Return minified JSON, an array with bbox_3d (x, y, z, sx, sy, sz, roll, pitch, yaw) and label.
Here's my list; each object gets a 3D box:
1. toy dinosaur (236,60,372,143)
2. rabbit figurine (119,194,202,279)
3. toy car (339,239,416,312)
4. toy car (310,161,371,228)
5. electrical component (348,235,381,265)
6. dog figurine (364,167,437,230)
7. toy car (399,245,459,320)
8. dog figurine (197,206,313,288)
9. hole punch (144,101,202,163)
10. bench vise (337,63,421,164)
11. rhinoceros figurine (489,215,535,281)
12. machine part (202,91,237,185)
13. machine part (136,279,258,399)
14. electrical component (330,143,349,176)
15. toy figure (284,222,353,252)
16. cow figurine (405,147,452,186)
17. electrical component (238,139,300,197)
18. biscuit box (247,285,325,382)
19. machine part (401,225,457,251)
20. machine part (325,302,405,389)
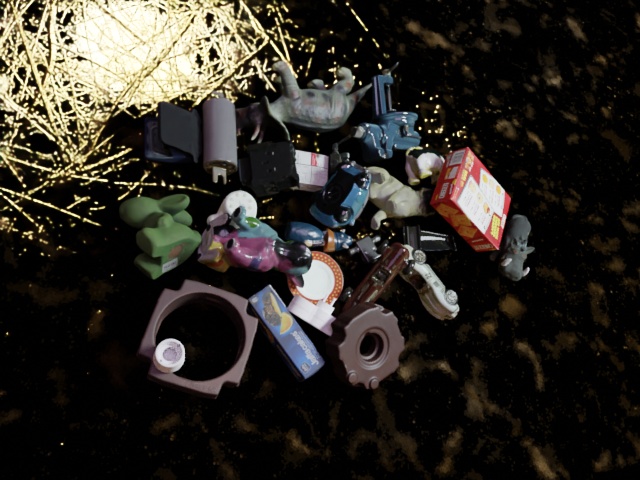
[{"bbox_3d":[-0.013,-0.325,1.324,0.405,0.131,0.192,-6,83,-24],"label":"toy dinosaur"},{"bbox_3d":[-0.333,-0.036,1.098,0.159,0.121,0.170,-34,67,-30],"label":"rabbit figurine"},{"bbox_3d":[0.126,0.091,1.193,0.089,0.053,0.202,40,86,0],"label":"toy car"},{"bbox_3d":[0.059,-0.097,1.248,0.109,0.102,0.161,34,91,34],"label":"toy car"},{"bbox_3d":[0.112,0.026,1.263,0.094,0.021,0.063,-25,77,-28],"label":"electrical component"},{"bbox_3d":[0.191,-0.119,1.319,0.190,0.121,0.172,-14,76,-37],"label":"dog figurine"},{"bbox_3d":[0.244,0.100,1.246,0.056,0.073,0.202,-31,80,-30],"label":"toy car"},{"bbox_3d":[-0.123,0.031,1.134,0.219,0.192,0.108,30,54,-35],"label":"dog figurine"},{"bbox_3d":[-0.331,-0.231,1.204,0.115,0.092,0.142,16,57,-44],"label":"hole punch"},{"bbox_3d":[0.157,-0.313,1.354,0.223,0.129,0.240,-2,86,-26],"label":"bench vise"},{"bbox_3d":[0.485,0.023,1.336,0.073,0.112,0.190,30,55,-7],"label":"rhinoceros figurine"},{"bbox_3d":[-0.230,-0.236,1.233,0.079,0.079,0.243,2,67,-17],"label":"machine part"},{"bbox_3d":[-0.236,0.193,1.047,0.201,0.087,0.201,20,64,-11],"label":"machine part"},{"bbox_3d":[0.050,-0.173,1.304,0.045,0.078,0.102,-3,62,6],"label":"electrical component"},{"bbox_3d":[-0.002,-0.006,1.222,0.154,0.058,0.064,13,69,-17],"label":"toy figure"},{"bbox_3d":[0.293,-0.195,1.384,0.167,0.068,0.098,-6,71,-32],"label":"cow figurine"},{"bbox_3d":[-0.118,-0.163,1.227,0.134,0.058,0.115,-11,66,3],"label":"electrical component"},{"bbox_3d":[-0.074,0.194,1.111,0.059,0.063,0.203,-34,81,-26],"label":"biscuit box"},{"bbox_3d":[0.266,0.002,1.315,0.139,0.039,0.084,7,61,-13],"label":"machine part"},{"bbox_3d":[0.097,0.220,1.123,0.179,0.056,0.179,-2,93,-31],"label":"machine part"}]
